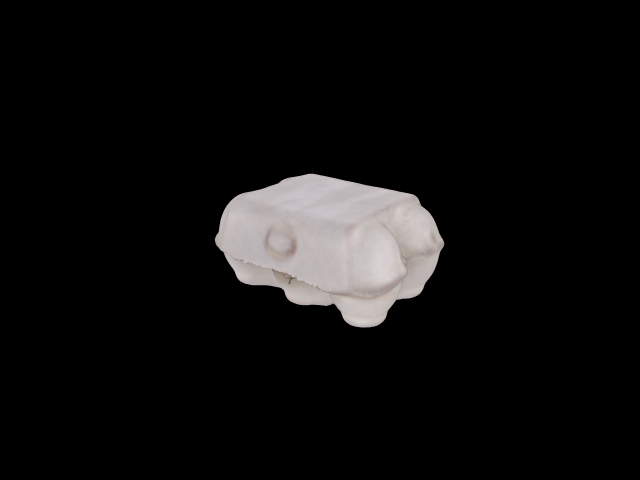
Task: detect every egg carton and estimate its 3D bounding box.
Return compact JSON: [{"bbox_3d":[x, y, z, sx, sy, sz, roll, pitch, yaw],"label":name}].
[{"bbox_3d":[0.004,0.001,0.400,0.149,0.069,0.107,16,27,34],"label":"egg carton"}]
